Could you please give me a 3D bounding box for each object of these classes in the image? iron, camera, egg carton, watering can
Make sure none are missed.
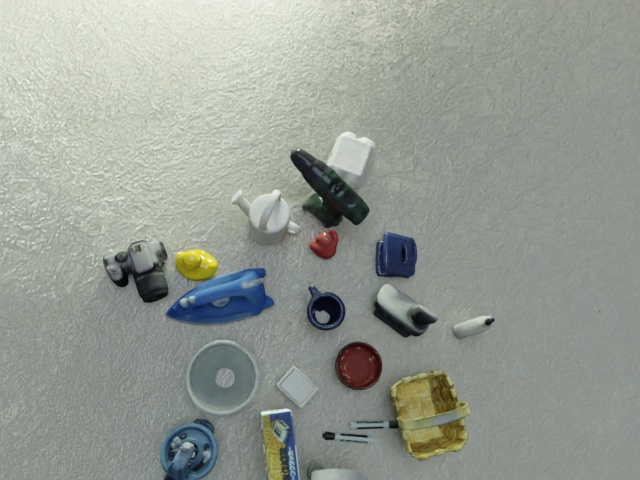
[{"bbox_3d":[-0.241,0.135,1.337,0.258,0.141,0.118,-15,77,-10],"label":"iron"},{"bbox_3d":[-0.424,0.080,1.352,0.143,0.100,0.137,-19,78,-11],"label":"camera"},{"bbox_3d":[0.078,-0.210,1.506,0.107,0.069,0.150,19,73,-1],"label":"egg carton"},{"bbox_3d":[-0.129,-0.060,1.376,0.173,0.194,0.101,5,74,-5],"label":"watering can"}]

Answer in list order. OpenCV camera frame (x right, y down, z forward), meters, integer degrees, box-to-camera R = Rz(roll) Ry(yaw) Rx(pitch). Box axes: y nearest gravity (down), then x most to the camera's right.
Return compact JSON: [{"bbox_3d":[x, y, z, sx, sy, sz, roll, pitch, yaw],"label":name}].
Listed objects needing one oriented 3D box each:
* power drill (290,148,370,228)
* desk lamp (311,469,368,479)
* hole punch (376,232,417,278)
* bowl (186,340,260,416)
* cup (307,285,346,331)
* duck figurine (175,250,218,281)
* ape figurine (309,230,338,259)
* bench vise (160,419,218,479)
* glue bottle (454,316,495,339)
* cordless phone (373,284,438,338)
[{"bbox_3d":[0.013,-0.111,1.399,0.229,0.208,0.076,38,74,5],"label":"power drill"},{"bbox_3d":[0.030,0.581,1.209,0.118,0.213,0.203,7,74,-4],"label":"desk lamp"},{"bbox_3d":[0.197,0.037,1.441,0.101,0.091,0.109,3,74,-6],"label":"hole punch"},{"bbox_3d":[-0.222,0.319,1.324,0.167,0.074,0.167,2,75,-6],"label":"bowl"},{"bbox_3d":[0.003,0.166,1.381,0.092,0.095,0.117,-31,80,-13],"label":"cup"},{"bbox_3d":[-0.300,0.054,1.381,0.104,0.086,0.077,14,74,-2],"label":"duck figurine"},{"bbox_3d":[0.013,0.005,1.428,0.078,0.092,0.076,-11,76,-9],"label":"ape figurine"},{"bbox_3d":[-0.281,0.484,1.196,0.121,0.219,0.207,8,74,-4],"label":"bench vise"},{"bbox_3d":[0.382,0.204,1.374,0.078,0.173,0.037,-16,77,-10],"label":"glue bottle"},{"bbox_3d":[0.208,0.160,1.360,0.147,0.185,0.094,32,74,3],"label":"cordless phone"}]
